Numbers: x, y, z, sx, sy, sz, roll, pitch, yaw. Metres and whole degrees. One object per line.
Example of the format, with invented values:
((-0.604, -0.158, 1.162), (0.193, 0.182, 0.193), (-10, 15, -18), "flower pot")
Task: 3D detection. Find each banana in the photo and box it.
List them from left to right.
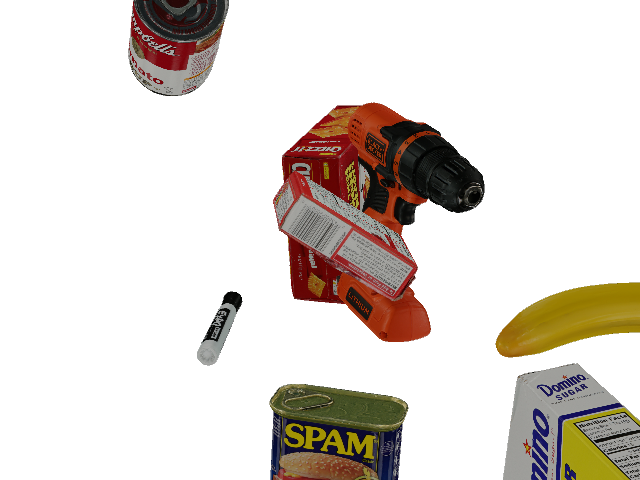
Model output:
((0.222, 0.059, 0.779), (0.197, 0.037, 0.069), (2, 34, -3), "banana")

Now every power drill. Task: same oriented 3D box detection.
((0.073, -0.010, 0.927), (0.057, 0.188, 0.185), (-4, 26, -24), "power drill")

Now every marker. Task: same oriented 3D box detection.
((-0.092, 0.079, 0.993), (0.020, 0.020, 0.121), (0, 22, 8), "marker")

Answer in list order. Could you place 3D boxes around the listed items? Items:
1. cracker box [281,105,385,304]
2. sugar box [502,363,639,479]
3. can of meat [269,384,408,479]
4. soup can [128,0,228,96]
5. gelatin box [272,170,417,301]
((0.023, -0.047, 1.188), (0.072, 0.164, 0.213), (2, 21, 17), "cracker box")
((0.150, 0.144, 0.513), (0.048, 0.093, 0.176), (-9, 27, -22), "sugar box")
((0.011, 0.162, 0.808), (0.102, 0.084, 0.057), (6, 15, 12), "can of meat")
((-0.109, -0.158, 0.801), (0.068, 0.068, 0.102), (0, -15, -13), "soup can")
((0.014, -0.004, 0.673), (0.089, 0.030, 0.073), (32, 10, -12), "gelatin box")
